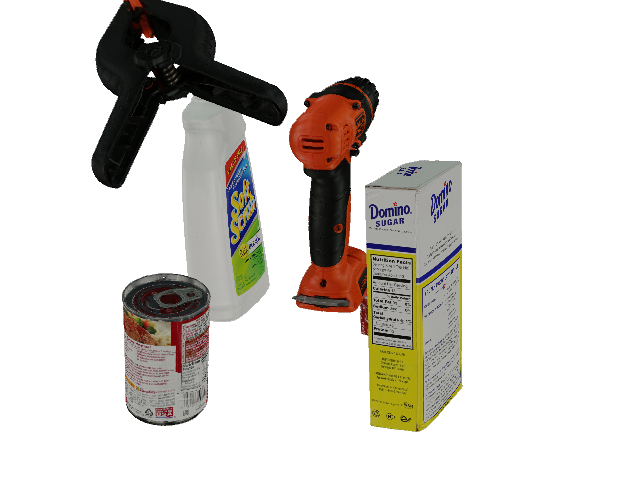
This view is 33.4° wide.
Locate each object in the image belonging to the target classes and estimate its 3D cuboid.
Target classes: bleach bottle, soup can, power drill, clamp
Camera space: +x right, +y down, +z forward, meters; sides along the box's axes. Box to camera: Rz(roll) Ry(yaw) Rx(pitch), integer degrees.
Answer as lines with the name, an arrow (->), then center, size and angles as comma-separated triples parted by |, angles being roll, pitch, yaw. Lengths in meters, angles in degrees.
bleach bottle -> -0.109, -0.048, 1.119 | 0.068, 0.251, 0.102 | 7, 27, 26
soup can -> -0.121, 0.087, 0.845 | 0.068, 0.102, 0.068 | 3, 28, -2
power drill -> 0.016, -0.044, 0.945 | 0.057, 0.188, 0.184 | 4, 21, 16
clamp -> -0.089, -0.106, 0.675 | 0.120, 0.171, 0.039 | -12, -42, -3

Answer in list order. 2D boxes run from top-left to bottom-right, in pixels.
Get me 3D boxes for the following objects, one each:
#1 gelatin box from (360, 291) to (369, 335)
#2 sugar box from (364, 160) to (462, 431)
gelatin box -> 0.086, 0.084, 1.345 | 0.073, 0.089, 0.030 | 13, 31, 33
sugar box -> 0.068, 0.037, 0.758 | 0.048, 0.176, 0.093 | 3, 16, 26
